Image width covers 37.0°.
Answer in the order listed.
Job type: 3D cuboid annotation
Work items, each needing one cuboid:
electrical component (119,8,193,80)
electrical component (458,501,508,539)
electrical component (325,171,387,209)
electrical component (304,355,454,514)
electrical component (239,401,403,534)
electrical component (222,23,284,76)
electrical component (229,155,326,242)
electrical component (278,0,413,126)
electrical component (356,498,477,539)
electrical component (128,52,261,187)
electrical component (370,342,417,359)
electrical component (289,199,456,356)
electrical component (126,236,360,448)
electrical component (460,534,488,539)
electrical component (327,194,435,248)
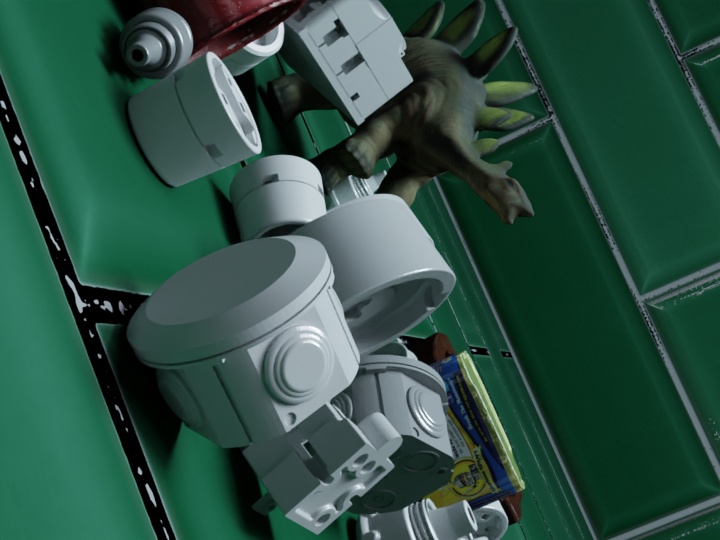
[{"bbox_3d":[-0.107,-0.114,0.549,0.035,0.035,0.061,63,11,-17],"label":"electrical component"},{"bbox_3d":[0.075,0.173,0.789,0.055,0.055,0.047,58,8,-41],"label":"electrical component"},{"bbox_3d":[-0.003,-0.070,0.954,0.035,0.061,0.035,62,9,-18],"label":"electrical component"},{"bbox_3d":[0.008,0.084,0.550,0.080,0.080,0.051,57,18,-45],"label":"electrical component"},{"bbox_3d":[-0.023,0.074,0.460,0.055,0.066,0.048,48,-2,32],"label":"electrical component"},{"bbox_3d":[-0.089,-0.199,0.768,0.052,0.074,0.138,27,59,-34],"label":"electrical component"},{"bbox_3d":[-0.046,-0.031,0.626,0.055,0.055,0.047,54,18,-52],"label":"electrical component"},{"bbox_3d":[-0.028,-0.186,0.820,0.089,0.062,0.150,54,-4,-37],"label":"electrical component"},{"bbox_3d":[0.032,0.144,0.582,0.048,0.062,0.048,-24,90,-81],"label":"electrical component"},{"bbox_3d":[-0.083,-0.073,0.536,0.055,0.047,0.055,62,9,-18],"label":"electrical component"},{"bbox_3d":[0.028,0.083,0.784,0.077,0.044,0.079,60,10,-32],"label":"electrical component"},{"bbox_3d":[-0.010,0.005,0.578,0.060,0.108,0.108,62,7,19],"label":"electrical component"},{"bbox_3d":[-0.043,0.025,0.409,0.080,0.080,0.051,-95,164,-65],"label":"electrical component"},{"bbox_3d":[0.080,0.220,0.736,0.040,0.040,0.078,43,24,-68],"label":"electrical component"},{"bbox_3d":[0.000,0.000,0.684,0.064,0.099,0.099,62,7,23],"label":"electrical component"}]
